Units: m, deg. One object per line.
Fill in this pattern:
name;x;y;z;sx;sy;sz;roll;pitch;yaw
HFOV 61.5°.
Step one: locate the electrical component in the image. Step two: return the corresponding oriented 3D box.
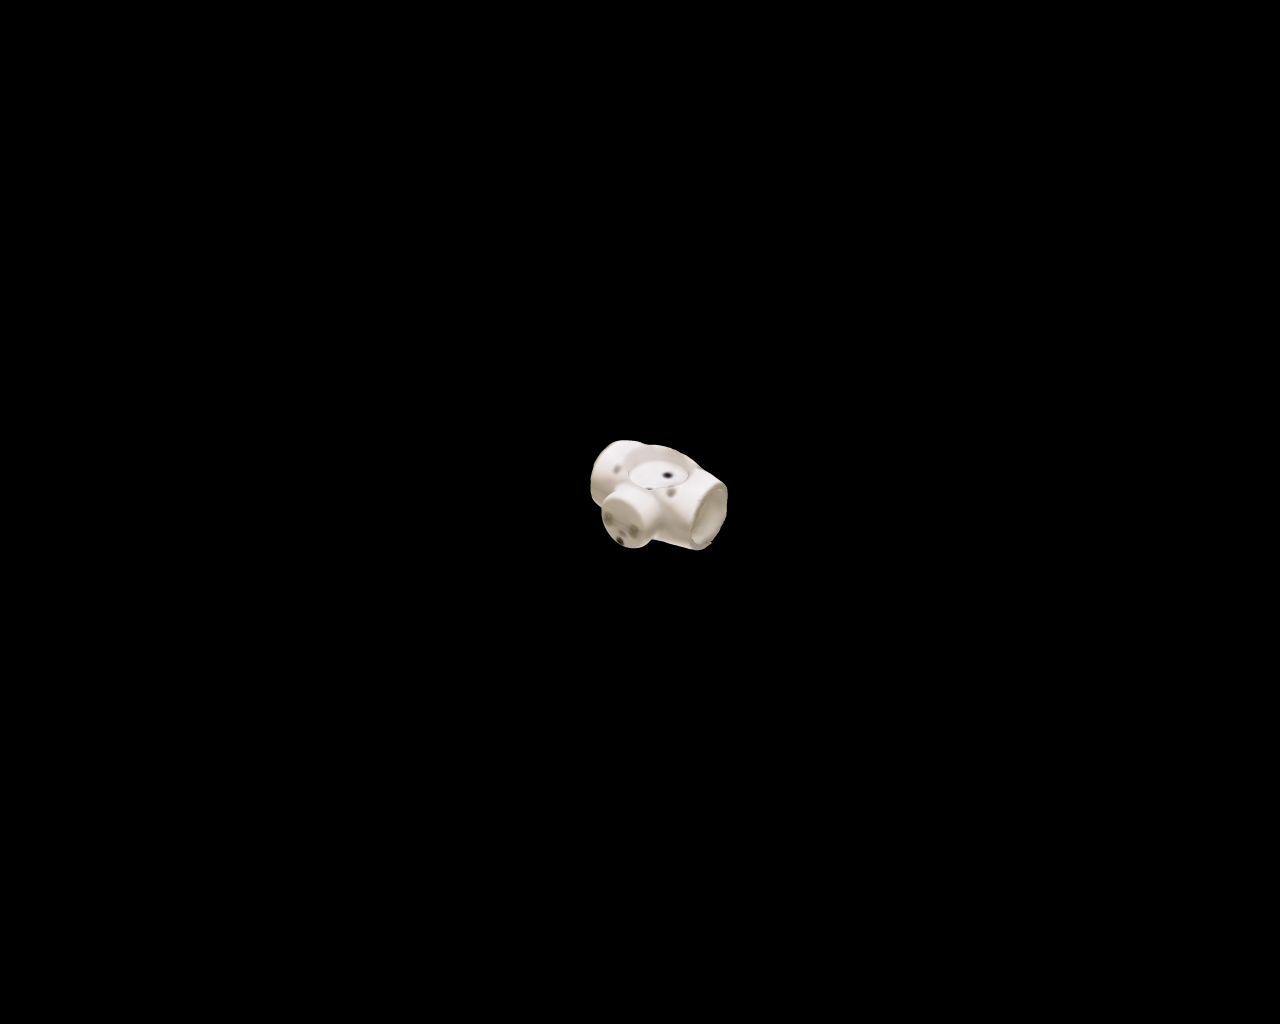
electrical component;0.001;-0.003;0.650;0.077;0.044;0.079;26;46;28
